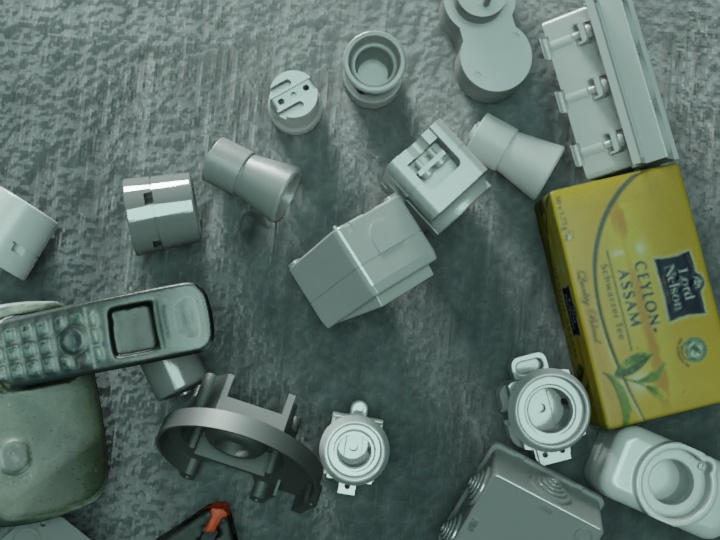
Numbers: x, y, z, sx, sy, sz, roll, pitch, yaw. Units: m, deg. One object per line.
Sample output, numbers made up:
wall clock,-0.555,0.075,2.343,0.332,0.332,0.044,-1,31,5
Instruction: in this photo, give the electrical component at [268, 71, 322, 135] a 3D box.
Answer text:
electrical component,-0.047,-0.121,0.776,0.040,0.046,0.040,0,85,-2

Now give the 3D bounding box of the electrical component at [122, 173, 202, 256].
electrical component,-0.140,-0.041,0.764,0.047,0.055,0.055,-10,86,-6

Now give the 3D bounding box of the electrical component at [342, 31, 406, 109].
electrical component,0.010,-0.143,0.775,0.045,0.055,0.045,0,85,-1

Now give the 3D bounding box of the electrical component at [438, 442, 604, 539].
electrical component,0.110,0.182,0.742,0.100,0.048,0.099,28,107,0

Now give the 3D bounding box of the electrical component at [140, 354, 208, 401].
electrical component,-0.139,0.056,0.762,0.040,0.040,0.078,-26,87,-4

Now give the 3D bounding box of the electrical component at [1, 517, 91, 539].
electrical component,-0.213,0.211,0.726,0.080,0.051,0.080,5,44,-5

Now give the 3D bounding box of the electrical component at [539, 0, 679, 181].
electrical component,0.178,-0.129,0.772,0.063,0.079,0.121,-17,86,26

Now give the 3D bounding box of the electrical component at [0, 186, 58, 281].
electrical component,-0.248,-0.027,0.759,0.055,0.055,0.047,32,82,1

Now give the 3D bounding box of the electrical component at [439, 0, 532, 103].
electrical component,0.086,-0.194,0.773,0.052,0.073,0.138,-16,86,-3

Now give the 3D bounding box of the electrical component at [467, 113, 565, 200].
electrical component,0.110,-0.085,0.782,0.065,0.044,0.044,30,85,6

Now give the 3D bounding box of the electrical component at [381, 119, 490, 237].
electrical component,0.053,-0.061,0.753,0.050,0.089,0.055,-42,88,-4

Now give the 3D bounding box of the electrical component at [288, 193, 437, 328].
electrical component,0.000,0.000,0.748,0.062,0.096,0.061,-30,87,-33

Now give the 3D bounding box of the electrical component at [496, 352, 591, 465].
electrical component,0.130,0.098,0.759,0.058,0.057,0.078,-14,86,-3

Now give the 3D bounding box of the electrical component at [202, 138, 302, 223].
electrical component,-0.080,-0.067,0.774,0.065,0.044,0.044,27,85,5

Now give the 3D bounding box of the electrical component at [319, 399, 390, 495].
electrical component,-0.004,0.125,0.753,0.048,0.055,0.066,9,85,-1

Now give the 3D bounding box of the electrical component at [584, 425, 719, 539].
electrical component,0.214,0.147,0.756,0.095,0.059,0.053,23,85,0
